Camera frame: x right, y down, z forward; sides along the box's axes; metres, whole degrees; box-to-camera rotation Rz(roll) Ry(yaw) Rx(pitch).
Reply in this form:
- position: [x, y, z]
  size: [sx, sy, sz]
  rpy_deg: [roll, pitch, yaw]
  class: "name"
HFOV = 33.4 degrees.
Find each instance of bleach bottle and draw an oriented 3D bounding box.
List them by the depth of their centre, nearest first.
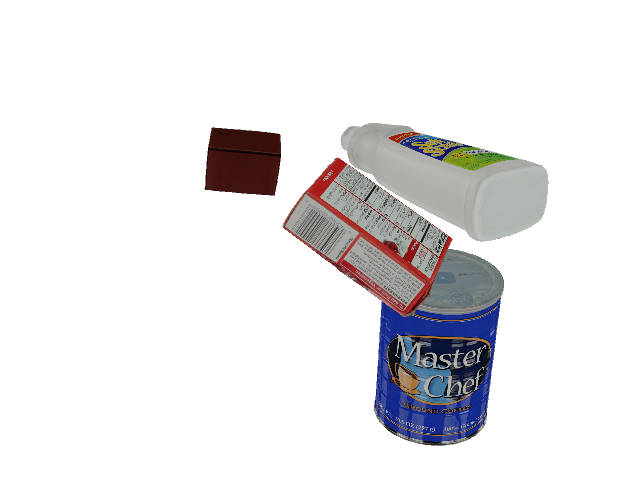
- position: [0.102, -0.072, 1.067]
  size: [0.102, 0.068, 0.251]
  rpy_deg: [-14, 26, -35]
  class: "bleach bottle"

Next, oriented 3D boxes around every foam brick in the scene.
- position: [-0.083, -0.085, 1.147]
  size: [0.078, 0.051, 0.053]
  rpy_deg: [5, 30, -3]
  class: "foam brick"

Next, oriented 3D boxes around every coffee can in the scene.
- position: [0.101, 0.091, 0.931]
  size: [0.103, 0.140, 0.103]
  rpy_deg: [1, 28, -1]
  class: "coffee can"

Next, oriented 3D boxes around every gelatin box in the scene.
- position: [0.029, -0.003, 0.619]
  size: [0.089, 0.030, 0.073]
  rpy_deg: [36, 25, 0]
  class: "gelatin box"
